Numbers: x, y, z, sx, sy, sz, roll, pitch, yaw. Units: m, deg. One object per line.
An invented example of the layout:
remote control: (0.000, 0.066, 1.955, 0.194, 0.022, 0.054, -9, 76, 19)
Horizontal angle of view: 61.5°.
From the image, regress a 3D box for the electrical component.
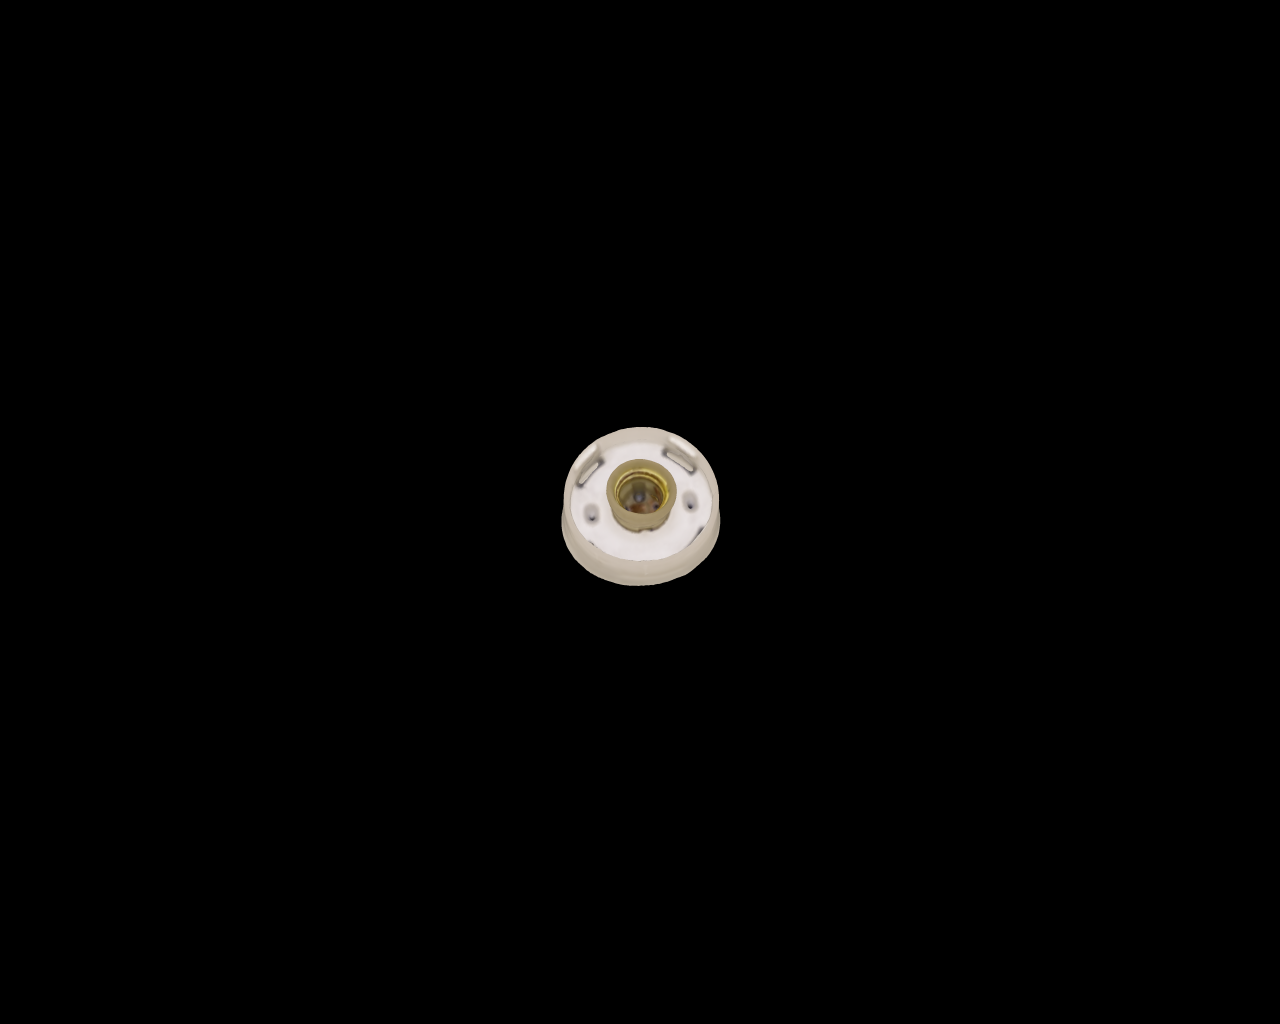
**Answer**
electrical component: (0.001, -0.003, 0.650, 0.099, 0.099, 0.064, 0, -24, 0)
